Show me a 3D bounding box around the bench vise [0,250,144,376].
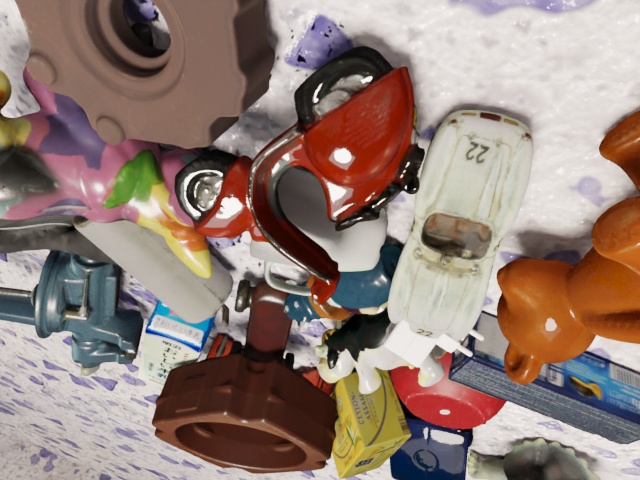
[{"bbox_3d":[-0.359,0.090,0.709,0.241,0.129,0.223,9,137,-13],"label":"bench vise"}]

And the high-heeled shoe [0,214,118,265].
[{"bbox_3d":[-0.301,0.008,0.572,0.249,0.145,0.086,30,143,-10],"label":"high-heeled shoe"}]

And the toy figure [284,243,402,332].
[{"bbox_3d":[0.022,0.050,0.538,0.057,0.064,0.154,26,144,-30],"label":"toy figure"}]

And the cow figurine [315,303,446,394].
[{"bbox_3d":[0.051,0.114,0.598,0.167,0.068,0.098,-19,114,36],"label":"cow figurine"}]

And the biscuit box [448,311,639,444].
[{"bbox_3d":[0.239,0.143,0.553,0.203,0.059,0.062,22,142,0],"label":"biscuit box"}]

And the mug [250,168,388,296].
[{"bbox_3d":[-0.001,-0.001,0.457,0.107,0.081,0.109,13,103,1],"label":"mug"}]

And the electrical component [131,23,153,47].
[{"bbox_3d":[-0.115,-0.121,0.422,0.063,0.021,0.093,14,140,10],"label":"electrical component"}]

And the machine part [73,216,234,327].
[{"bbox_3d":[-0.172,0.012,0.573,0.079,0.079,0.243,-11,134,35],"label":"machine part"}]

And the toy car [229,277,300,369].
[{"bbox_3d":[-0.065,0.114,0.667,0.089,0.053,0.202,10,138,-3],"label":"toy car"}]

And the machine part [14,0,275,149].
[{"bbox_3d":[-0.115,-0.141,0.348,0.180,0.056,0.179,11,131,13],"label":"machine part"}]

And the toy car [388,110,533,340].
[{"bbox_3d":[0.102,0.000,0.412,0.074,0.056,0.201,15,124,9],"label":"toy car"}]

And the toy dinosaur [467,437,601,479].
[{"bbox_3d":[0.351,0.405,0.791,0.192,0.131,0.404,-19,134,42],"label":"toy dinosaur"}]

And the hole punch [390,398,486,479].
[{"bbox_3d":[0.155,0.288,0.756,0.142,0.092,0.115,7,138,24],"label":"hole punch"}]

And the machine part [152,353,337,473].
[{"bbox_3d":[-0.095,0.230,0.702,0.201,0.087,0.201,-20,131,32],"label":"machine part"}]

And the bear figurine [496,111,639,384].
[{"bbox_3d":[0.185,0.021,0.384,0.132,0.120,0.196,37,146,-15],"label":"bear figurine"}]

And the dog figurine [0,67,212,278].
[{"bbox_3d":[-0.177,-0.042,0.434,0.219,0.191,0.108,38,136,3],"label":"dog figurine"}]

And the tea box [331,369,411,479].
[{"bbox_3d":[0.057,0.252,0.733,0.068,0.098,0.169,-10,145,-16],"label":"tea box"}]

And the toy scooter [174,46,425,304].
[{"bbox_3d":[0.001,-0.033,0.372,0.184,0.075,0.135,-33,96,14],"label":"toy scooter"}]
